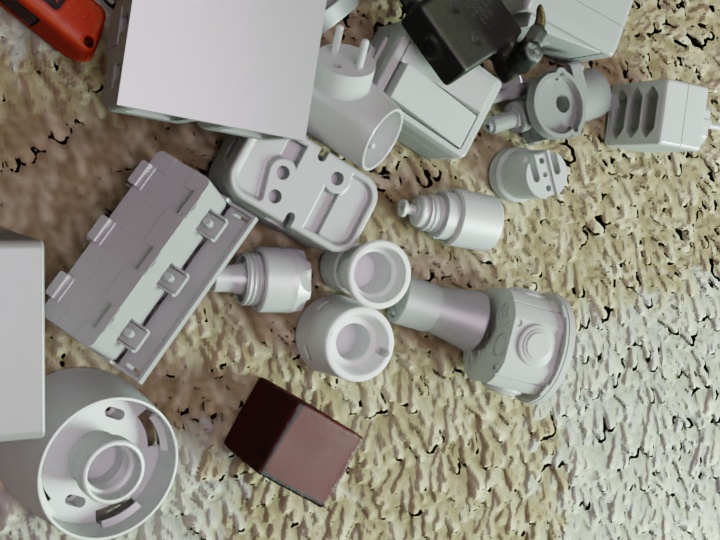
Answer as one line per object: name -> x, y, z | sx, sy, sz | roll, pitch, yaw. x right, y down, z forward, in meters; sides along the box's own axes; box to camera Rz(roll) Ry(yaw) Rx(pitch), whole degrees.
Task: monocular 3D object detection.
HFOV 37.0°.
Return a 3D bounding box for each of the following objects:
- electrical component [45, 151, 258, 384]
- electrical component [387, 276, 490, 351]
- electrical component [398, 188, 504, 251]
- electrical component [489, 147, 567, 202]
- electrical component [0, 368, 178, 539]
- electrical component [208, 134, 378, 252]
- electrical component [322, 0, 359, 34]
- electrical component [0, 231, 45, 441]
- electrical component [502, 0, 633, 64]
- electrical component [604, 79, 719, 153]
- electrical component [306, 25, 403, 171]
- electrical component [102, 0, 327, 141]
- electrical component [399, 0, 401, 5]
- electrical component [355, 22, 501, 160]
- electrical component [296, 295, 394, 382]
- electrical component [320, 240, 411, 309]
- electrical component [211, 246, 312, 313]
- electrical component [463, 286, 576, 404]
electrical component -> -0.131, -0.005, 0.646 | 0.079, 0.063, 0.121 | 31, 80, 18
electrical component -> 0.052, 0.028, 0.751 | 0.065, 0.044, 0.044 | 17, 88, -20
electrical component -> 0.064, -0.037, 0.749 | 0.078, 0.040, 0.040 | 9, 91, -24
electrical component -> 0.121, -0.068, 0.768 | 0.040, 0.046, 0.040 | -2, 96, -24
electrical component -> -0.165, 0.114, 0.662 | 0.099, 0.064, 0.099 | -9, 106, -35
electrical component -> -0.045, -0.054, 0.689 | 0.095, 0.059, 0.053 | 30, 83, -24
electrical component -> -0.037, -0.178, 0.682 | 0.078, 0.058, 0.057 | -42, 106, -15
electrical component -> -0.211, 0.033, 0.597 | 0.056, 0.109, 0.108 | -1, 95, -27
electrical component -> 0.144, -0.181, 0.760 | 0.096, 0.062, 0.061 | 22, 86, -24
electrical component -> 0.236, -0.111, 0.805 | 0.077, 0.066, 0.047 | 6, 92, -24
electrical component -> -0.012, -0.112, 0.664 | 0.043, 0.077, 0.079 | -40, 155, -44
electrical component -> -0.076, -0.173, 0.601 | 0.105, 0.060, 0.186 | 8, 92, -24
electrical component -> 0.027, -0.218, 0.715 | 0.081, 0.042, 0.063 | 20, 85, -25
electrical component -> 0.037, -0.123, 0.718 | 0.096, 0.061, 0.061 | 31, 82, -23
electrical component -> -0.009, 0.046, 0.721 | 0.055, 0.047, 0.055 | -2, 96, -24
electrical component -> 0.000, 0.000, 0.710 | 0.044, 0.065, 0.044 | -3, 96, -23
electrical component -> -0.065, 0.006, 0.695 | 0.062, 0.043, 0.043 | 2, 94, -23
electrical component -> 0.112, 0.051, 0.759 | 0.051, 0.080, 0.080 | 15, 88, -19
